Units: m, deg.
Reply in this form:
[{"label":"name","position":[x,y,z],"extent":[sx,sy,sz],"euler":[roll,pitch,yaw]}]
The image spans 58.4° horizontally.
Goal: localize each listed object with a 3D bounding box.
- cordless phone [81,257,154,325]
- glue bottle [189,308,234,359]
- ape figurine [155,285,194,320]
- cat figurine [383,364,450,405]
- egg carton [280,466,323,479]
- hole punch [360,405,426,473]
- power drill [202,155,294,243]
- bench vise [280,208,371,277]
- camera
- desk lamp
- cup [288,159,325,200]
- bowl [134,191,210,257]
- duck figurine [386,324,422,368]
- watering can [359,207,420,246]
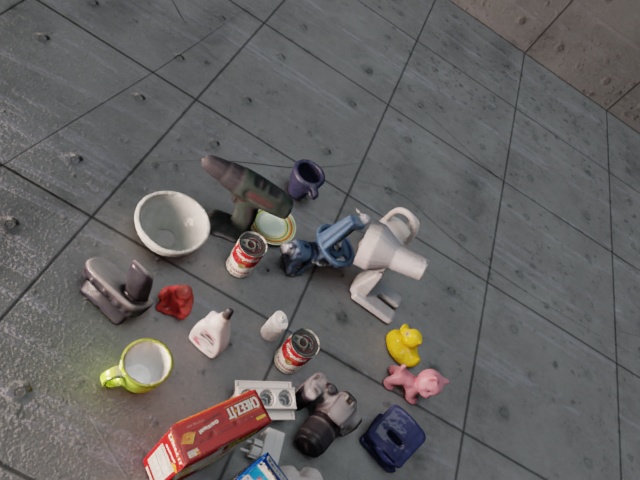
[{"label":"cordless phone","position":[-0.383,0.069,1.110],"extent":[0.147,0.184,0.094],"euler":[39,47,0]},{"label":"glue bottle","position":[-0.207,0.176,1.147],"extent":[0.078,0.173,0.037],"euler":[39,47,-1]},{"label":"ape figurine","position":[-0.292,0.121,1.190],"extent":[0.076,0.092,0.077],"euler":[-22,71,-39]},{"label":"cat figurine","position":[0.232,0.328,1.338],"extent":[0.128,0.117,0.067],"euler":[31,48,-8]},{"label":"egg carton","position":[-0.044,0.506,1.080],"extent":[0.107,0.069,0.150],"euler":[14,52,-22]},{"label":"hole punch","position":[0.159,0.431,1.240],"extent":[0.108,0.091,0.101],"euler":[46,48,6]},{"label":"power drill","position":[-0.188,-0.087,1.321],"extent":[0.230,0.208,0.075],"euler":[20,50,-18]},{"label":"bench vise","position":[0.019,0.015,1.364],"extent":[0.208,0.219,0.121],"euler":[-22,71,-39]},{"label":"camera","position":[0.003,0.367,1.186],"extent":[0.143,0.100,0.137],"euler":[45,47,5]},{"label":"desk lamp","position":[0.158,0.072,1.410],"extent":[0.203,0.213,0.118],"euler":[36,47,-4]},{"label":"cup","position":[-0.041,-0.142,1.525],"extent":[0.092,0.094,0.117],"euler":[-3,60,-32]},{"label":"bowl","position":[-0.335,-0.024,1.280],"extent":[0.168,0.074,0.167],"euler":[16,52,-21]},{"label":"duck figurine","position":[0.219,0.255,1.403],"extent":[0.078,0.086,0.104],"euler":[-16,68,-37]},{"label":"watering can","position":[0.193,-0.018,1.508],"extent":[0.101,0.193,0.173],"euler":[38,47,-2]}]
